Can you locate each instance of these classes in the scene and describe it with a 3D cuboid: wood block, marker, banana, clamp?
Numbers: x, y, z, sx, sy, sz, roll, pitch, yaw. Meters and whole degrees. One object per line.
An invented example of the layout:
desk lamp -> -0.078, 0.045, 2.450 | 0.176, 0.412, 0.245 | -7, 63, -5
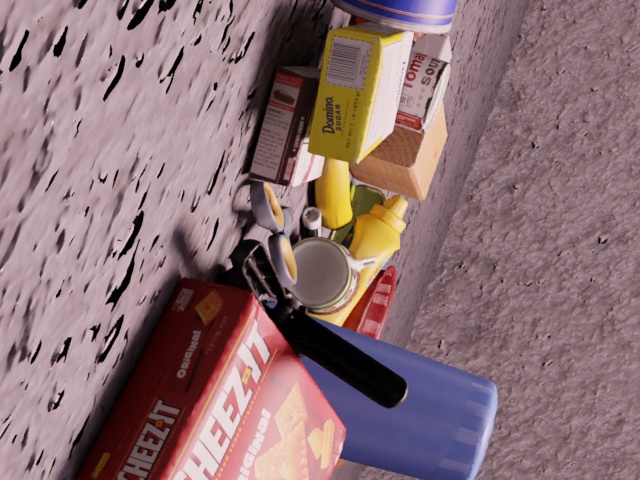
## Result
wood block -> 0.082, -0.112, 1.170 | 0.206, 0.090, 0.091 | 41, 69, -78
marker -> -0.007, 0.001, 1.119 | 0.121, 0.020, 0.020 | 87, 25, -64
banana -> 0.014, -0.051, 1.097 | 0.198, 0.037, 0.069 | 73, 17, -76
clamp -> -0.035, 0.052, 0.812 | 0.036, 0.164, 0.210 | -48, -157, -14

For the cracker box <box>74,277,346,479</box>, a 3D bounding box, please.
cracker box -> -0.065, 0.156, 0.779 | 0.164, 0.072, 0.213 | -65, 147, -28

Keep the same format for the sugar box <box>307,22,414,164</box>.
sugar box -> 0.034, -0.121, 0.836 | 0.176, 0.048, 0.093 | -54, 156, -74

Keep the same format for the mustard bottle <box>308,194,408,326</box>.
mustard bottle -> 0.033, 0.033, 1.142 | 0.191, 0.058, 0.096 | -54, 180, -1

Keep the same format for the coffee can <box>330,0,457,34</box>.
coffee can -> 0.072, -0.245, 0.838 | 0.102, 0.103, 0.140 | -48, 156, -63

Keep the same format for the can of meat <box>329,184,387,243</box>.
can of meat -> 0.050, -0.010, 1.291 | 0.084, 0.057, 0.102 | 55, 55, -74

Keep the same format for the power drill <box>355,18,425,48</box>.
power drill -> 0.098, -0.277, 1.036 | 0.184, 0.057, 0.188 | -39, 147, -70

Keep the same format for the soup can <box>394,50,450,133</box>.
soup can -> 0.058, -0.142, 0.956 | 0.068, 0.102, 0.068 | 21, 89, -79

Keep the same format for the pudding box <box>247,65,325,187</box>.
pudding box -> -0.016, -0.092, 0.851 | 0.113, 0.039, 0.090 | -39, 144, -76

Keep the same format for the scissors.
scissors -> -0.029, 0.000, 0.908 | 0.201, 0.016, 0.096 | 48, 27, -77

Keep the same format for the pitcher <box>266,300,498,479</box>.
pitcher -> 0.040, 0.159, 1.037 | 0.149, 0.243, 0.145 | -51, 158, -78

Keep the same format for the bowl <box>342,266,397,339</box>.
bowl -> 0.035, 0.098, 1.245 | 0.162, 0.055, 0.162 | 20, 90, -76
